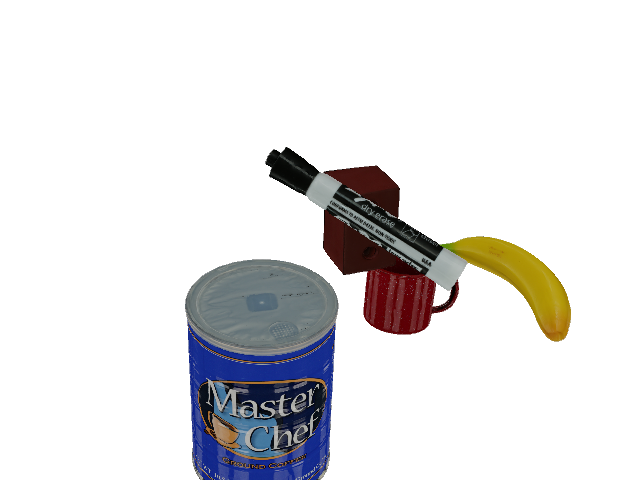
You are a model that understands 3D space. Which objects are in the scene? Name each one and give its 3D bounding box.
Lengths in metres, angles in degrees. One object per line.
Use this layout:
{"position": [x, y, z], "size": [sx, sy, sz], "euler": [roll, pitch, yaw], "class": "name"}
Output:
{"position": [0.035, -0.019, 0.932], "size": [0.053, 0.078, 0.051], "euler": [-10, 29, -17], "class": "foam brick"}
{"position": [-0.041, 0.099, 0.751], "size": [0.103, 0.140, 0.103], "euler": [1, 32, -1], "class": "coffee can"}
{"position": [0.107, 0.059, 1.270], "size": [0.117, 0.081, 0.093], "euler": [2, 23, -9], "class": "mug"}
{"position": [0.195, 0.040, 1.065], "size": [0.069, 0.037, 0.198], "euler": [-33, 37, -15], "class": "banana"}
{"position": [0.023, -0.013, 0.573], "size": [0.121, 0.020, 0.020], "euler": [33, 3, 5], "class": "marker"}
